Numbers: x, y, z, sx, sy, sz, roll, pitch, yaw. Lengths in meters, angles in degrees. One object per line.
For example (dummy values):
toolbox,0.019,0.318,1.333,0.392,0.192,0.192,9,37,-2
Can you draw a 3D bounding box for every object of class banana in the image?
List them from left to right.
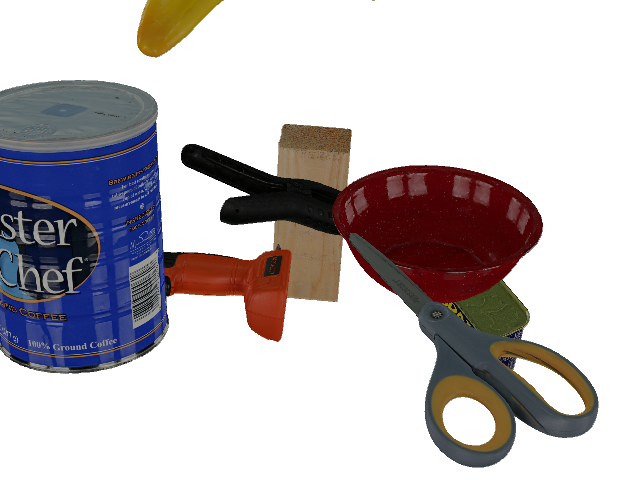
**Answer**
banana,-0.041,-0.173,0.689,0.197,0.069,0.037,-23,-10,-32

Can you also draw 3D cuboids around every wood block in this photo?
wood block,-0.013,-0.036,1.372,0.090,0.206,0.091,5,26,0

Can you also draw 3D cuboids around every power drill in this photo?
power drill,-0.121,0.040,0.913,0.187,0.057,0.184,8,22,0

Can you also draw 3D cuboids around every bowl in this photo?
bowl,0.088,0.002,0.834,0.162,0.055,0.162,1,32,-1

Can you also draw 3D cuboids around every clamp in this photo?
clamp,-0.030,-0.037,1.066,0.209,0.036,0.165,14,20,-20

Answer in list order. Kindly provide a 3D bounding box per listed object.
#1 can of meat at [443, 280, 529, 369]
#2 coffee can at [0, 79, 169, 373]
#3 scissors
can of meat,0.157,0.081,1.066,0.057,0.084,0.102,-22,52,-19
coffee can,-0.141,-0.010,0.613,0.103,0.140,0.103,1,26,0
scissors,0.057,0.058,0.592,0.096,0.016,0.202,-34,46,-30
